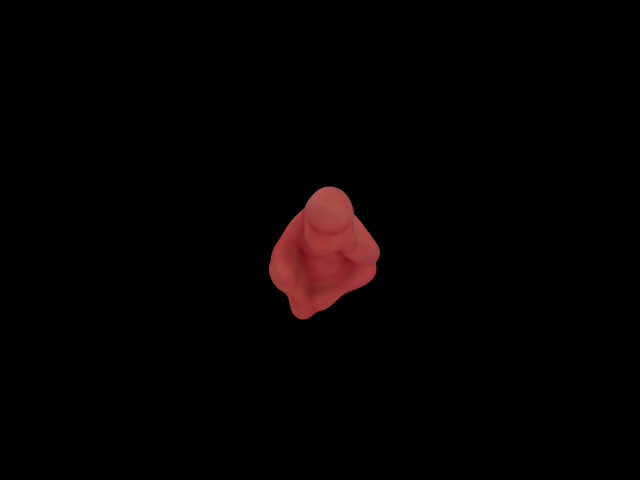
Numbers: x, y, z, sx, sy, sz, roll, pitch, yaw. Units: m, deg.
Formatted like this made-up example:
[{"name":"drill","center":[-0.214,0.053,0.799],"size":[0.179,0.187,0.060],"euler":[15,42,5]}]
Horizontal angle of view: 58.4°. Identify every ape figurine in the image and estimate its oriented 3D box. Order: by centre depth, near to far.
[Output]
[{"name":"ape figurine","center":[0.004,0.001,0.400],"size":[0.077,0.092,0.076],"euler":[5,51,5]}]
